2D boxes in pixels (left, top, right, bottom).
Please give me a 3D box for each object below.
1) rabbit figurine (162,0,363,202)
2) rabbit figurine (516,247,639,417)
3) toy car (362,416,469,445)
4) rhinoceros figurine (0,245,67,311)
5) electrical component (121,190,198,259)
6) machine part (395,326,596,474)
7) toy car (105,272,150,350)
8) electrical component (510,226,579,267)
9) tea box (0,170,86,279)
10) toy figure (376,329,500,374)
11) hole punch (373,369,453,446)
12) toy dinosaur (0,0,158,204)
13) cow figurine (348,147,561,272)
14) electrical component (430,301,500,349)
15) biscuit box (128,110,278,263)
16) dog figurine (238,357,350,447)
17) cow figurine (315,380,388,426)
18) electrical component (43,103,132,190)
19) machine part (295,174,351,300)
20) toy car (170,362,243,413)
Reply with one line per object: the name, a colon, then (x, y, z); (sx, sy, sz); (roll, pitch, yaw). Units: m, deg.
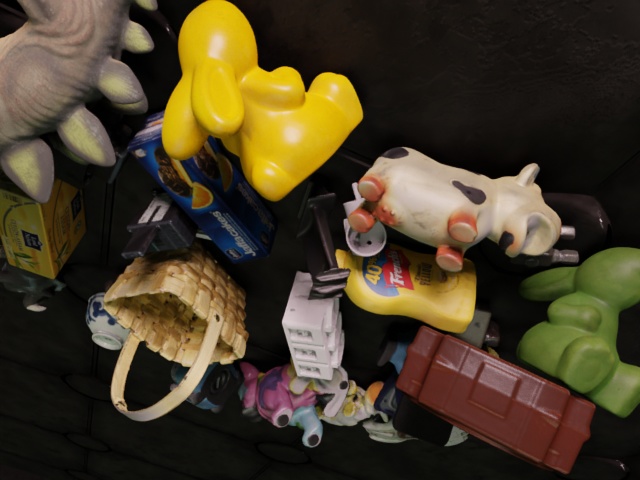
rabbit figurine: (-0.070, -0.125, 0.484); (0.122, 0.162, 0.173); (-13, 116, 46)
rabbit figurine: (0.309, 0.086, 0.607); (0.121, 0.170, 0.159); (31, 179, -16)
toy car: (0.181, 0.353, 1.018); (0.202, 0.056, 0.073); (-4, 137, 23)
rhinoceros figurine: (-0.457, 0.045, 0.854); (0.112, 0.073, 0.190); (18, 140, -20)
electrical component: (-0.191, -0.014, 0.657); (0.075, 0.119, 0.047); (-9, 134, 23)
machine part: (0.196, 0.183, 0.628); (0.201, 0.087, 0.201); (23, 174, 20)
toy car: (-0.276, 0.118, 0.890); (0.089, 0.053, 0.201); (-13, 137, 3)
electrical component: (0.228, 0.002, 0.583); (0.094, 0.063, 0.021); (5, 139, 13)
tea box: (-0.362, -0.038, 0.699); (0.068, 0.098, 0.169); (19, 142, -4)
toy figure: (0.179, 0.181, 0.799); (0.180, 0.082, 0.089); (20, 140, -2)
hole punch: (0.163, 0.259, 0.884); (0.142, 0.115, 0.092); (27, 171, -14)
toy dinosaur: (-0.293, -0.131, 0.491); (0.472, 0.105, 0.198); (-23, 121, 17)
cow figurine: (0.141, -0.036, 0.540); (0.195, 0.127, 0.085); (22, 142, 14)
electrical component: (0.199, 0.116, 0.747); (0.102, 0.045, 0.078); (5, 111, 8)
biscuit box: (-0.127, -0.058, 0.629); (0.063, 0.059, 0.202); (-12, 133, 29)
dog figurine: (-0.062, 0.250, 0.948); (0.108, 0.191, 0.219); (37, 170, -28)
cow figurine: (0.076, 0.304, 0.985); (0.167, 0.068, 0.098); (-22, 134, 41)
electrical component: (-0.282, -0.122, 0.606); (0.134, 0.058, 0.115); (29, 140, -16)
machine part: (-0.001, -0.002, 0.600); (0.039, 0.139, 0.084); (5, 144, -24)
toy car: (-0.219, 0.248, 1.000); (0.103, 0.109, 0.161); (23, 158, 26)
